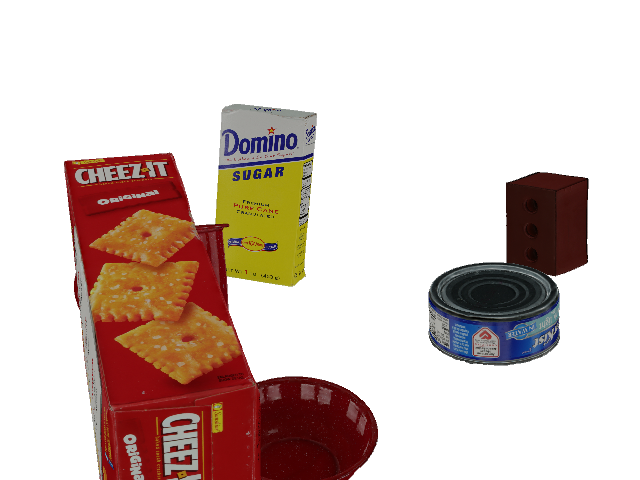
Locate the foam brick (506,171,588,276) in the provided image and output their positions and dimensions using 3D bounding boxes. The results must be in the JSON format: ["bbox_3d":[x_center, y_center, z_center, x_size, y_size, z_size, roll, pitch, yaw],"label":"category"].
[{"bbox_3d":[0.194,-0.015,0.916,0.053,0.078,0.051,12,24,43],"label":"foam brick"}]

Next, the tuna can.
[{"bbox_3d":[0.113,0.046,0.697,0.086,0.034,0.086,-4,23,2],"label":"tuna can"}]

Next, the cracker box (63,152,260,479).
[{"bbox_3d":[-0.087,0.074,0.565,0.072,0.164,0.214,-7,34,-14],"label":"cracker box"}]

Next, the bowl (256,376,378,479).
[{"bbox_3d":[-0.024,0.205,1.055,0.162,0.055,0.162,1,31,-1],"label":"bowl"}]

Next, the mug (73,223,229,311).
[{"bbox_3d":[-0.120,0.033,0.770,0.117,0.081,0.093,-6,2,-31],"label":"mug"}]

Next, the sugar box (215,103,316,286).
[{"bbox_3d":[-0.058,-0.047,1.095,0.093,0.176,0.048,8,16,16],"label":"sugar box"}]
